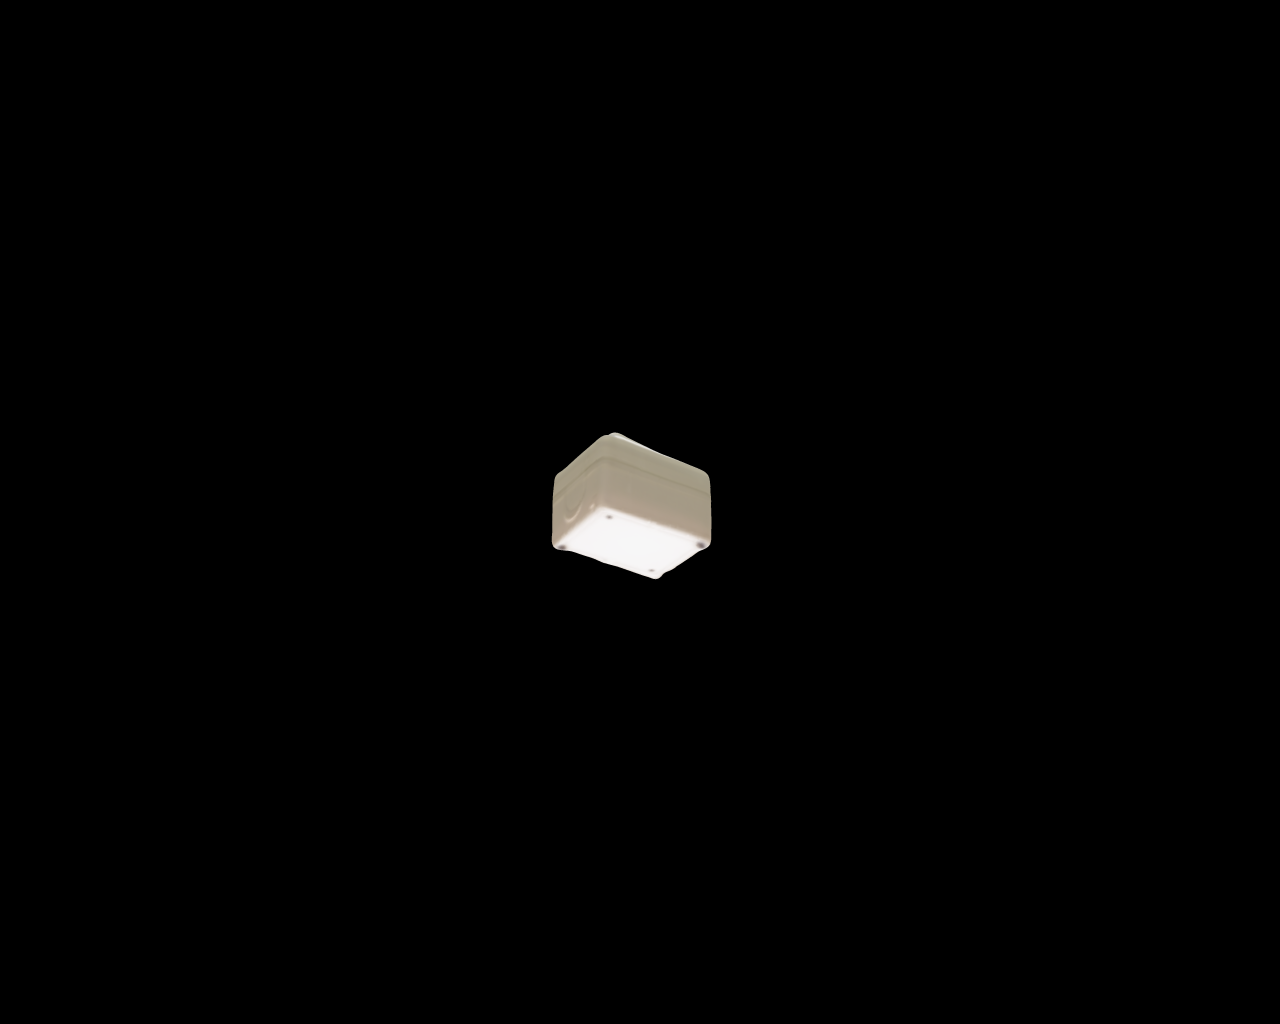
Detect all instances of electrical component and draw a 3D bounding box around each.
[{"bbox_3d":[0.001,-0.003,0.650,0.096,0.061,0.061,19,-36,-29],"label":"electrical component"}]
